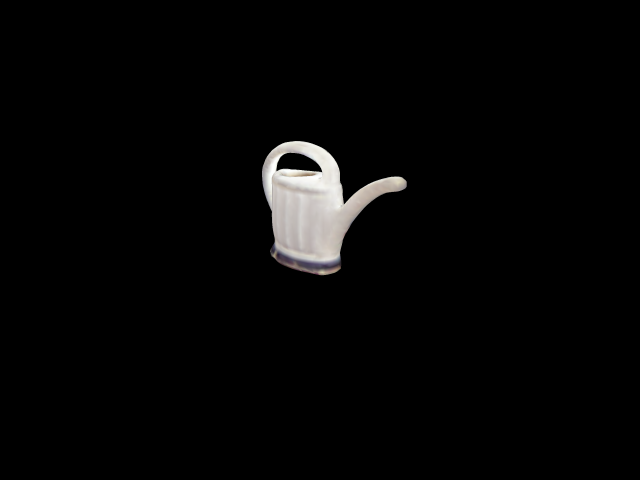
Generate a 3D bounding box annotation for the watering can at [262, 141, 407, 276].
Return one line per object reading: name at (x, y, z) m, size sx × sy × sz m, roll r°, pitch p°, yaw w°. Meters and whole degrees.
watering can at (0.003, -0.043, 0.850) m, size 0.105 × 0.221 × 0.350 m, roll -14°, pitch 24°, yaw -35°
